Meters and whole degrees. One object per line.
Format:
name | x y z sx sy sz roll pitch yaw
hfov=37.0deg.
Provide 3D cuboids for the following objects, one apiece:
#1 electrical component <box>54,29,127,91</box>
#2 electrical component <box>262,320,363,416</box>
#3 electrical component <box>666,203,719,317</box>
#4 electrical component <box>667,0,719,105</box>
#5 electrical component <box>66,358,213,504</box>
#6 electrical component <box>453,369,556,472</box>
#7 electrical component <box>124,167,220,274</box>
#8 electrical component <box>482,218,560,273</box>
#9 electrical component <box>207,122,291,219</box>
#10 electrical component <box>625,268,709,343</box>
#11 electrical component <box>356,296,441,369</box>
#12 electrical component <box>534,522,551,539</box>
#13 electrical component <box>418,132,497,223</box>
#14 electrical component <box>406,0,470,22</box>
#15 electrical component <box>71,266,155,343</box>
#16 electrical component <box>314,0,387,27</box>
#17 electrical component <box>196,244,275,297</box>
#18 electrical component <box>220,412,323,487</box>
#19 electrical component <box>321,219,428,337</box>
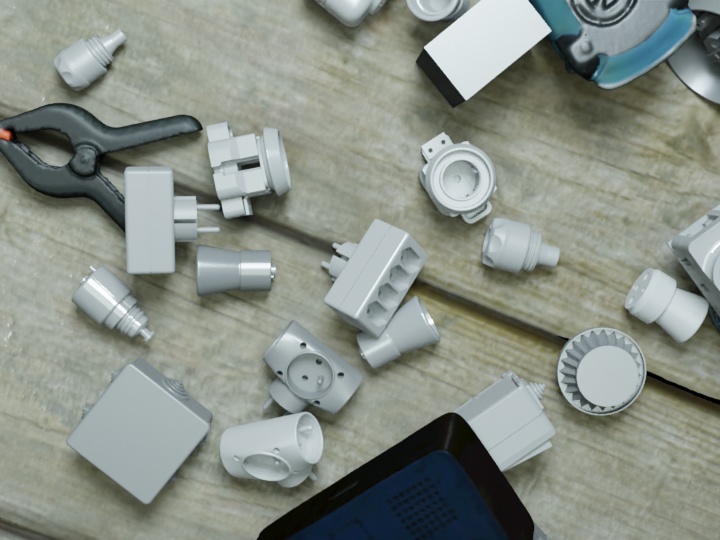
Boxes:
electrical component | -0.222 -0.178 0.894 0.061 0.035 0.035 -36 95 0
electrical component | -0.051 0.096 0.917 0.077 0.044 0.079 39 103 -4
electrical component | 0.353 0.023 0.871 0.105 0.060 0.186 -37 95 3
electrical component | 0.301 -0.184 0.870 0.064 0.099 0.099 -45 94 -3
electrical component | -0.185 0.134 0.917 0.100 0.048 0.099 39 94 -4
electrical component | 0.123 0.132 0.913 0.096 0.061 0.061 -35 95 3
electrical component | -0.152 -0.041 0.876 0.076 0.047 0.083 -1 99 -11
electrical component | 0.137 -0.018 0.909 0.062 0.043 0.043 14 95 -3
electrical component | -0.090 -0.086 0.893 0.057 0.058 0.078 -11 91 2
electrical component | 0.260 0.030 0.914 0.055 0.045 0.045 31 94 -3
electrical component | 0.030 0.056 0.916 0.065 0.044 0.044 -29 95 7
electrical component | 0.099 0.304 0.908 0.186 0.105 0.060 -43 94 3
electrical component | 0.082 -0.076 0.896 0.058 0.057 0.078 -32 95 2
electrical component | 0.067 -0.222 0.877 0.044 0.065 0.044 3 98 18
electrical component | -0.207 0.032 0.911 0.078 0.040 0.040 42 94 -4
electrical component | 0.005 -0.249 0.880 0.059 0.053 0.095 39 94 -4
electrical component | -0.105 0.000 0.910 0.065 0.044 0.044 0 95 -6
electrical component | -0.066 0.159 0.918 0.077 0.044 0.079 -15 132 26
electrical component | 0.000 0.000 0.905 0.076 0.047 0.083 26 80 34
